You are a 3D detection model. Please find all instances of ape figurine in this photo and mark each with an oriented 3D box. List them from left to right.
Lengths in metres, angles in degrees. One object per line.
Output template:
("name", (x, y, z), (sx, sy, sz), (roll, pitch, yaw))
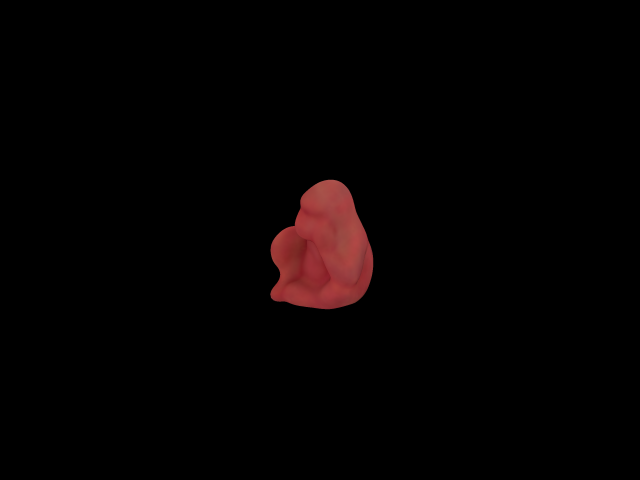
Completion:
("ape figurine", (0.004, 0.001, 0.400), (0.076, 0.092, 0.077), (-13, 32, -22))
